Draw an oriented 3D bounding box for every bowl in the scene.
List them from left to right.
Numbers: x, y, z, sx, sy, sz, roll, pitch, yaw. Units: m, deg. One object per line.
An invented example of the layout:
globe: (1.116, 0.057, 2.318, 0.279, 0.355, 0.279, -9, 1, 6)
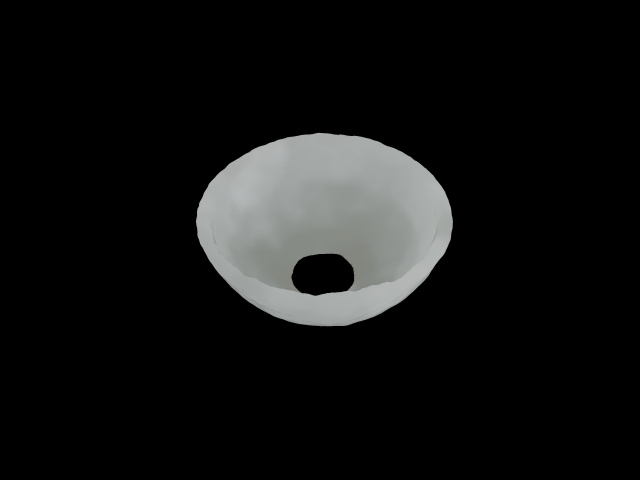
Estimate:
bowl: (0.004, 0.001, 0.400, 0.167, 0.075, 0.167, 0, 45, 0)
